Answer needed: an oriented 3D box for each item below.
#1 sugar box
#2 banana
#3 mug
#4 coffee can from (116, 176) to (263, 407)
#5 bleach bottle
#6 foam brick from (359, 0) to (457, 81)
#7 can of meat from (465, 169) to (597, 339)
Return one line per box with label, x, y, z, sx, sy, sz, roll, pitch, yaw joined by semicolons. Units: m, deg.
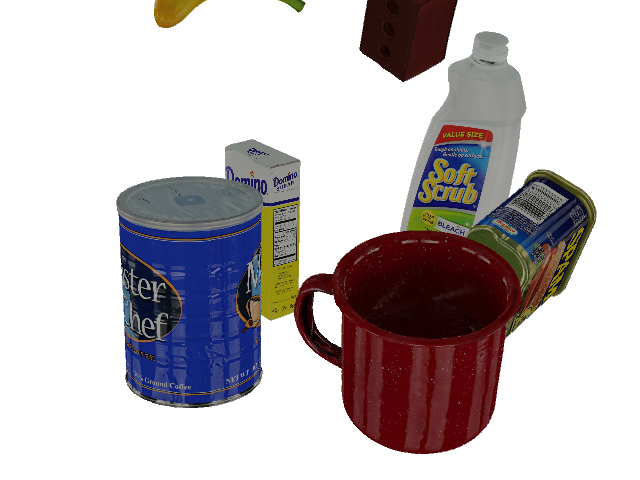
sugar box;-0.064;-0.012;1.155;0.048;0.176;0.093;-18;28;-33
banana;-0.094;-0.240;1.007;0.197;0.070;0.037;-22;-28;-46
mug;0.040;0.051;0.549;0.117;0.081;0.093;12;37;17
coffee can;-0.093;0.035;0.773;0.103;0.140;0.103;1;21;-1
bleach bottle;0.132;-0.077;1.002;0.103;0.251;0.068;26;40;26
foam brick;0.070;-0.175;0.841;0.051;0.078;0.053;-35;61;-30
can of meat;0.134;0.014;0.733;0.057;0.102;0.083;36;49;23
